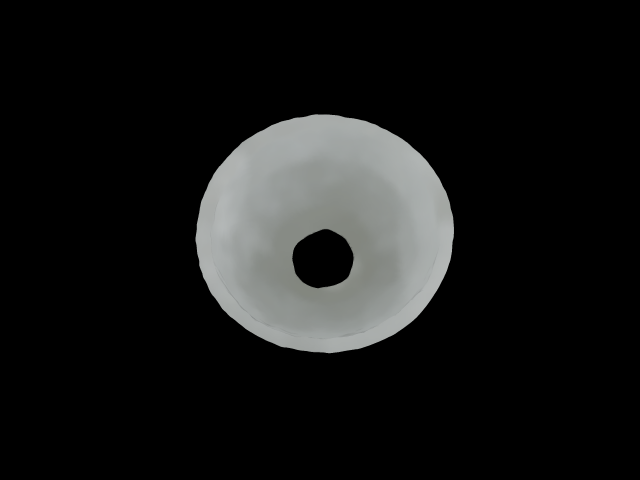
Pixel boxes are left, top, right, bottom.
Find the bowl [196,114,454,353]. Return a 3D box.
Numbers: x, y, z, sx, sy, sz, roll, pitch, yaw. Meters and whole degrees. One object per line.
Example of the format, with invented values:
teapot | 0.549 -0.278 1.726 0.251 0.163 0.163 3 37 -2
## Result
bowl | 0.004 0.001 0.400 0.167 0.075 0.167 0 69 0
